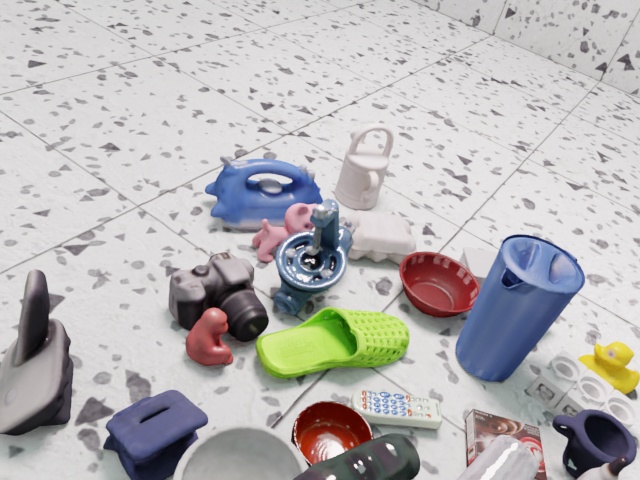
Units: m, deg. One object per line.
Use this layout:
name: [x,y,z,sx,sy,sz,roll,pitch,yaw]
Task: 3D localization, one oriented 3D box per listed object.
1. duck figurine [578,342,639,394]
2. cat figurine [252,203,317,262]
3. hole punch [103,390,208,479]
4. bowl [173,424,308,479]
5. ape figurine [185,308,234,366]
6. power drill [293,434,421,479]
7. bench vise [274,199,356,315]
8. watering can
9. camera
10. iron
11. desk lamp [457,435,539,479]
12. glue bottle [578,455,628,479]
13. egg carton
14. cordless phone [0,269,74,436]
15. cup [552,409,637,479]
duck figurine: [0.523,0.220,1.017,0.104,0.086,0.077,23,39,9]
cat figurine: [-0.058,-0.026,1.084,0.128,0.118,0.067,-9,44,-28]
hole punch: [-0.209,0.241,0.727,0.109,0.091,0.100,-22,52,-38]
bowl: [-0.095,0.314,0.692,0.167,0.075,0.167,10,39,-8]
ape figurine: [-0.162,0.141,0.864,0.076,0.092,0.077,7,39,-11]
power drill: [0.006,0.307,0.628,0.230,0.208,0.075,-19,50,-36]
bench vise: [-0.002,0.000,0.990,0.121,0.220,0.207,18,38,3]
watering can: [0.097,-0.176,1.259,0.101,0.194,0.172,-14,47,-33]
camera: [-0.152,0.095,0.917,0.143,0.101,0.136,-15,48,-34]
iron: [-0.093,-0.107,1.149,0.259,0.141,0.118,-2,42,-22]
desk lamp: [0.160,0.326,0.656,0.117,0.213,0.204,38,43,25]
glue bottle: [0.351,0.332,0.749,0.037,0.173,0.078,39,44,27]
egg carton: [0.119,-0.004,1.159,0.150,0.069,0.107,5,40,-13]
cordless phone: [-0.363,0.140,0.718,0.094,0.185,0.147,-4,42,-23]
cup: [0.391,0.310,0.853,0.117,0.095,0.092,21,39,7]
